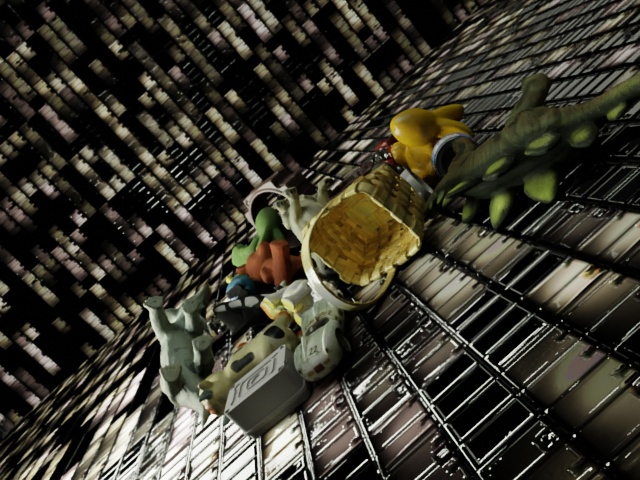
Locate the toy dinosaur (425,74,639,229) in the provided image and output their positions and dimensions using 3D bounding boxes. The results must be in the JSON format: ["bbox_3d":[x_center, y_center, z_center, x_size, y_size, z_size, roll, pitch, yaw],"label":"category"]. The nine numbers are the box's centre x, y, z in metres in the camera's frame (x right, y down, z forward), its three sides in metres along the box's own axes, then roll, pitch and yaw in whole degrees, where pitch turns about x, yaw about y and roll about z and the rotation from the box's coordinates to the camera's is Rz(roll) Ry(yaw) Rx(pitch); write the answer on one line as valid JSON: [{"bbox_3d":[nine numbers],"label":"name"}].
[{"bbox_3d":[0.284,-0.123,0.726,0.471,0.105,0.198,-41,16,50],"label":"toy dinosaur"}]

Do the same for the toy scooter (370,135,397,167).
[{"bbox_3d":[0.187,-0.223,1.332,0.135,0.075,0.184,-23,3,-40],"label":"toy scooter"}]

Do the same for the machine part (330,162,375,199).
[{"bbox_3d":[0.092,-0.137,1.433,0.179,0.056,0.179,-39,12,10],"label":"machine part"}]

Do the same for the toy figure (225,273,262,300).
[{"bbox_3d":[-0.190,0.121,1.369,0.089,0.082,0.180,-23,5,-1],"label":"toy figure"}]

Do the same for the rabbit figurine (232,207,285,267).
[{"bbox_3d":[-0.144,0.004,1.349,0.159,0.121,0.170,-141,61,-66],"label":"rabbit figurine"}]

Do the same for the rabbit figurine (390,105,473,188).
[{"bbox_3d":[0.199,-0.181,0.995,0.162,0.173,0.122,-22,55,24],"label":"rabbit figurine"}]

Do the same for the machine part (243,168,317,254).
[{"bbox_3d":[-0.090,-0.072,1.422,0.201,0.201,0.087,-29,15,45],"label":"machine part"}]

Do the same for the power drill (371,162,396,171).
[{"bbox_3d":[0.091,-0.098,1.252,0.207,0.086,0.232,-39,11,28],"label":"power drill"}]

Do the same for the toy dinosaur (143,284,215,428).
[{"bbox_3d":[-0.259,0.239,1.046,0.131,0.191,0.405,-11,41,-9],"label":"toy dinosaur"}]

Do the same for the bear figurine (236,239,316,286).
[{"bbox_3d":[-0.095,0.040,1.168,0.120,0.131,0.196,-8,19,-34],"label":"bear figurine"}]

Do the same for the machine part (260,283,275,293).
[{"bbox_3d":[-0.089,0.092,1.258,0.084,0.039,0.139,-23,19,33],"label":"machine part"}]

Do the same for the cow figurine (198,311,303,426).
[{"bbox_3d":[-0.111,0.208,0.846,0.195,0.085,0.127,-37,7,16],"label":"cow figurine"}]

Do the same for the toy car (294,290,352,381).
[{"bbox_3d":[0.005,0.134,0.789,0.073,0.056,0.202,-39,14,15],"label":"toy car"}]

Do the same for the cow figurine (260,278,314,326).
[{"bbox_3d":[-0.050,0.108,1.012,0.098,0.068,0.167,-42,15,-26],"label":"cow figurine"}]

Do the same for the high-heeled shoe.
[{"bbox_3d":[-0.155,0.144,1.192,0.145,0.086,0.249,-40,17,-7],"label":"high-heeled shoe"}]

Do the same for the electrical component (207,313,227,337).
[{"bbox_3d":[-0.251,0.201,1.358,0.078,0.045,0.102,-33,16,41],"label":"electrical component"}]

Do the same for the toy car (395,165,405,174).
[{"bbox_3d":[0.218,-0.170,1.177,0.089,0.053,0.202,-44,14,7],"label":"toy car"}]

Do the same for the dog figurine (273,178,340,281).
[{"bbox_3d":[-0.005,-0.002,1.042,0.121,0.190,0.172,-18,-8,-5],"label":"dog figurine"}]

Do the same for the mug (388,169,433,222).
[{"bbox_3d":[0.153,-0.058,0.961,0.107,0.080,0.110,-49,20,20],"label":"mug"}]
